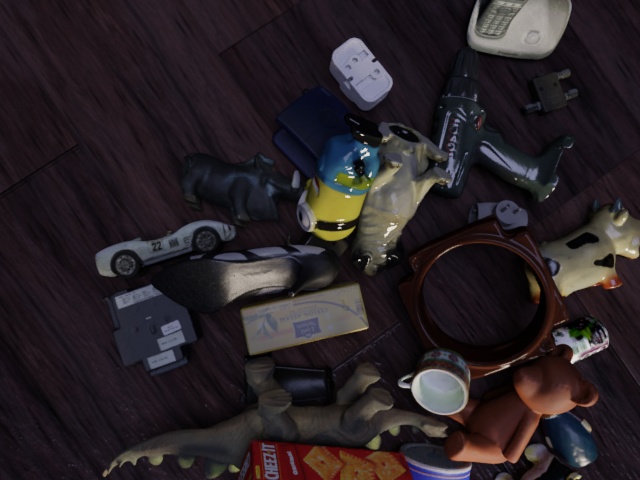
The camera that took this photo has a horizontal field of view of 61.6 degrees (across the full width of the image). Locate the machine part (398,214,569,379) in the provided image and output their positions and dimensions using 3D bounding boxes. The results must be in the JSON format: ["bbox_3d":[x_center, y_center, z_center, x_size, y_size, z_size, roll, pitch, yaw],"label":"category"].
[{"bbox_3d":[0.228,0.081,0.766,0.201,0.087,0.201,-25,90,16],"label":"machine part"}]

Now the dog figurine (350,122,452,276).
[{"bbox_3d":[0.094,-0.061,0.797,0.121,0.172,0.190,22,125,-5],"label":"dog figurine"}]

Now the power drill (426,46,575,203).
[{"bbox_3d":[0.271,-0.159,0.816,0.207,0.086,0.232,20,88,-6],"label":"power drill"}]

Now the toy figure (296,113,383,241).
[{"bbox_3d":[0.030,-0.074,0.711,0.089,0.082,0.180,29,125,-2],"label":"toy figure"}]

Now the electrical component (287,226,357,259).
[{"bbox_3d":[-0.002,-0.001,0.810,0.078,0.045,0.102,33,88,-28],"label":"electrical component"}]

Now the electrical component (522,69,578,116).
[{"bbox_3d":[0.361,-0.234,0.854,0.094,0.021,0.063,-21,89,-4],"label":"electrical component"}]

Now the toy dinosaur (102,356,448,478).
[{"bbox_3d":[-0.059,0.269,0.734,0.472,0.105,0.198,3,111,-3],"label":"toy dinosaur"}]

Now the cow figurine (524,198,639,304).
[{"bbox_3d":[0.404,0.014,0.817,0.195,0.085,0.127,-19,95,-3],"label":"cow figurine"}]

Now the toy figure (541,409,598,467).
[{"bbox_3d":[0.356,0.266,0.813,0.064,0.058,0.154,-31,85,-10],"label":"toy figure"}]

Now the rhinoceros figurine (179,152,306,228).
[{"bbox_3d":[-0.111,-0.077,0.795,0.190,0.073,0.112,13,78,-2],"label":"rhinoceros figurine"}]

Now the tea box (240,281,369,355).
[{"bbox_3d":[-0.024,0.109,0.775,0.170,0.098,0.068,-13,88,-3],"label":"tea box"}]

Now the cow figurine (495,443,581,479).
[{"bbox_3d":[0.302,0.383,0.783,0.167,0.098,0.068,-42,97,-5],"label":"cow figurine"}]

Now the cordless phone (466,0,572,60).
[{"bbox_3d":[0.305,-0.343,0.775,0.147,0.184,0.088,8,83,-3],"label":"cordless phone"}]

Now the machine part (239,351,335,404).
[{"bbox_3d":[-0.047,0.209,0.799,0.139,0.039,0.084,6,82,-2],"label":"machine part"}]

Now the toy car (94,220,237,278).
[{"bbox_3d":[-0.219,0.011,0.778,0.202,0.073,0.056,-17,89,-4],"label":"toy car"}]

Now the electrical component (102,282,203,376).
[{"bbox_3d":[-0.238,0.125,0.780,0.115,0.058,0.134,-18,89,-2],"label":"electrical component"}]

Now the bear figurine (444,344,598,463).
[{"bbox_3d":[0.270,0.225,0.749,0.132,0.120,0.195,22,123,-16],"label":"bear figurine"}]

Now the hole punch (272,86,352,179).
[{"bbox_3d":[0.001,-0.161,0.796,0.142,0.092,0.116,45,82,3],"label":"hole punch"}]

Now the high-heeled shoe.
[{"bbox_3d":[-0.099,0.038,0.754,0.249,0.145,0.086,5,112,18],"label":"high-heeled shoe"}]
